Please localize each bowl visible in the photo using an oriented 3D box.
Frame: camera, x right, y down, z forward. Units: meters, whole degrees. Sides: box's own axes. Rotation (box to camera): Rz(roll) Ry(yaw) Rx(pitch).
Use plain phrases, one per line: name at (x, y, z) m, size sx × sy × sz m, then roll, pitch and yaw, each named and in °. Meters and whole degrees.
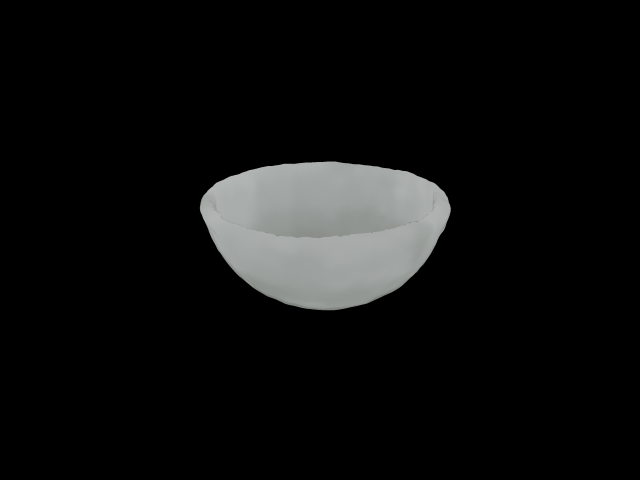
bowl at (0.004, 0.001, 0.400) m, size 0.167 × 0.075 × 0.167 m, roll 0°, pitch 24°, yaw 0°
